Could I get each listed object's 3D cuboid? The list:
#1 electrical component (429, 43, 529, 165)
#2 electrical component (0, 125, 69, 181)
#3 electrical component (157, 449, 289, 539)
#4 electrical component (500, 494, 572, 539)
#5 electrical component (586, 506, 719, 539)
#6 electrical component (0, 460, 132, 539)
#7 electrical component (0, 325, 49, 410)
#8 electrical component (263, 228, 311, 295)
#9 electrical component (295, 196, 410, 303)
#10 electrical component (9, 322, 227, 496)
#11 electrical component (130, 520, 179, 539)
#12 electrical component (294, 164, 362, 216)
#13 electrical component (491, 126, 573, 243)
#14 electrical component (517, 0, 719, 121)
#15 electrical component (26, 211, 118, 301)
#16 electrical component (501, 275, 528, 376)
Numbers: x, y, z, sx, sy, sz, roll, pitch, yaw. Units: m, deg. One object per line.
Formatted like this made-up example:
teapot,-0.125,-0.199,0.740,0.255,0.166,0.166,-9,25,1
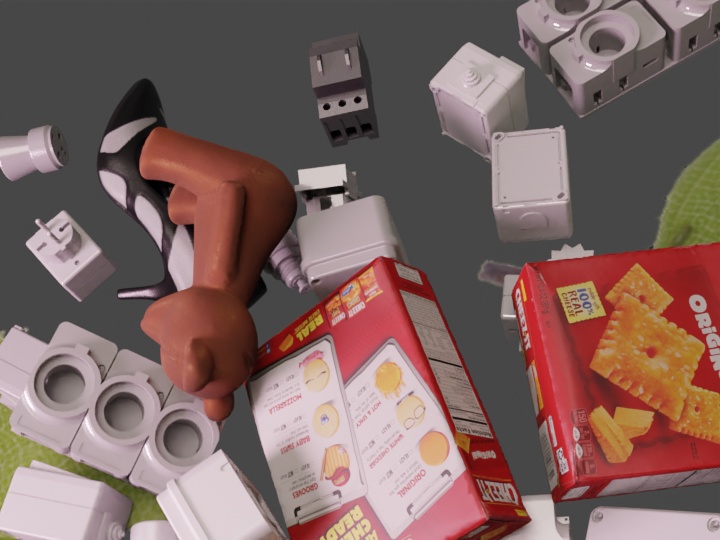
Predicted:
electrical component,0.106,-0.150,0.930,0.062,0.096,0.061,36,76,26
electrical component,-0.319,-0.114,1.048,0.055,0.045,0.045,-13,61,7
electrical component,-0.096,0.193,0.799,0.057,0.113,0.078,-34,61,-8
electrical component,0.124,0.210,0.770,0.056,0.050,0.089,-6,62,12
electrical component,0.203,0.219,0.718,0.109,0.056,0.108,-9,57,47
electrical component,-0.228,0.194,0.860,0.096,0.061,0.061,7,66,17
electrical component,-0.264,0.100,0.917,0.096,0.061,0.061,22,71,23
electrical component,-0.067,-0.010,0.935,0.040,0.040,0.078,-35,61,-5
electrical component,0.000,0.000,0.872,0.078,0.113,0.057,-16,58,6
electrical component,-0.188,0.115,0.852,0.150,0.061,0.089,26,70,-7
electrical component,-0.159,0.231,0.837,0.040,0.040,0.078,-10,62,9
electrical component,-0.025,-0.055,0.932,0.042,0.081,0.063,-6,85,12
electrical component,0.145,-0.074,0.906,0.062,0.061,0.096,-5,55,12
electrical component,0.246,-0.231,0.956,0.186,0.060,0.105,-30,61,-2
electrical component,-0.268,-0.021,0.970,0.047,0.076,0.066,-43,62,-9
electrical component,0.146,0.048,0.848,0.066,0.047,0.076,2,64,15
